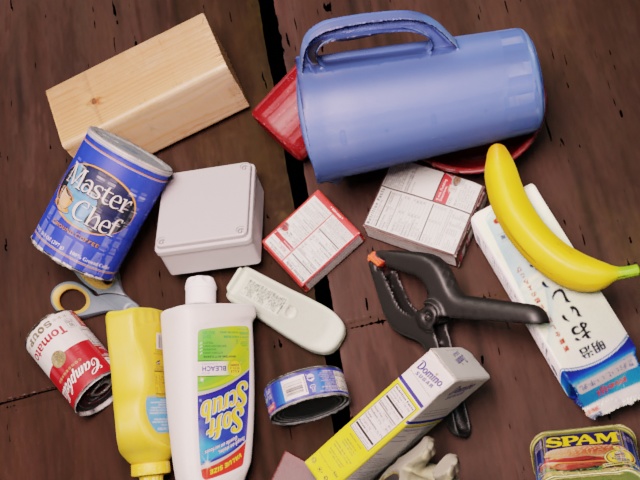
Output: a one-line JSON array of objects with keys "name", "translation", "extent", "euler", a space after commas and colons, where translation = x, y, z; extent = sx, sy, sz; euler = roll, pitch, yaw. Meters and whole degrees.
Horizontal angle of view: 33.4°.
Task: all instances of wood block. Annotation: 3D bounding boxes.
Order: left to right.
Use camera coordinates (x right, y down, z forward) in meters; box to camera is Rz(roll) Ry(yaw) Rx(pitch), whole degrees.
[{"name": "wood block", "translation": [-0.200, -0.166, 1.246], "extent": [0.206, 0.090, 0.091], "euler": [-25, 61, 3]}]

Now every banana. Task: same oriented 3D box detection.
[{"name": "banana", "translation": [0.217, -0.012, 1.045], "extent": [0.069, 0.037, 0.198], "euler": [-35, 66, -19]}]

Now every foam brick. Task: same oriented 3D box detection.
[{"name": "foam brick", "translation": [-0.025, 0.261, 1.078], "extent": [0.053, 0.051, 0.078], "euler": [25, 78, 19]}]

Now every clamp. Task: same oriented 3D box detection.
[{"name": "clamp", "translation": [0.120, 0.088, 1.096], "extent": [0.210, 0.036, 0.165], "euler": [39, 115, 35]}]

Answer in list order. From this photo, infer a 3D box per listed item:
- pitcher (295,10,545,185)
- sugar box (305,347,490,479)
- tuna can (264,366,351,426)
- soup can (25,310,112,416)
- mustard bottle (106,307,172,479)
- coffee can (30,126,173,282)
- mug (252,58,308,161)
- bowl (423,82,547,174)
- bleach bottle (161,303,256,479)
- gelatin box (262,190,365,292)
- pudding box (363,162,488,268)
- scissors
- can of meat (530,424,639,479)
[{"name": "pitcher", "translation": [0.097, -0.150, 1.081], "extent": [0.243, 0.149, 0.145], "euler": [-10, 83, 3]}, {"name": "sugar box", "translation": [0.075, 0.174, 1.032], "extent": [0.176, 0.093, 0.048], "euler": [-47, 66, 17]}, {"name": "tuna can", "translation": [-0.013, 0.159, 1.093], "extent": [0.086, 0.086, 0.034], "euler": [-18, 66, 6]}, {"name": "soup can", "translation": [-0.268, 0.134, 1.172], "extent": [0.068, 0.068, 0.102], "euler": [-43, 67, -4]}, {"name": "mustard bottle", "translation": [-0.183, 0.170, 1.120], "extent": [0.058, 0.096, 0.191], "euler": [-10, 78, 12]}, {"name": "coffee can", "translation": [-0.239, -0.040, 1.171], "extent": [0.103, 0.102, 0.140], "euler": [32, 97, 21]}, {"name": "mug", "translation": [-0.028, -0.149, 1.211], "extent": [0.081, 0.093, 0.117], "euler": [-47, 42, 0]}, {"name": "bowl", "translation": [0.168, -0.138, 1.172], "extent": [0.162, 0.055, 0.162], "euler": [-4, 70, 12]}, {"name": "bleach bottle", "translation": [-0.107, 0.194, 1.105], "extent": [0.068, 0.102, 0.251], "euler": [-18, 74, 50]}, {"name": "gelatin box", "translation": [-0.008, 0.002, 1.178], "extent": [0.089, 0.030, 0.073], "euler": [-43, 67, -1]}, {"name": "pudding box", "translation": [0.114, -0.032, 1.157], "extent": [0.114, 0.039, 0.090], "euler": [19, 77, 21]}, {"name": "scissors", "translation": [-0.231, 0.088, 1.207], "extent": [0.096, 0.016, 0.202], "euler": [-42, 67, -2]}, {"name": "can of meat", "translation": [0.251, 0.221, 1.001], "extent": [0.102, 0.084, 0.057], "euler": [-8, 106, 11]}]
